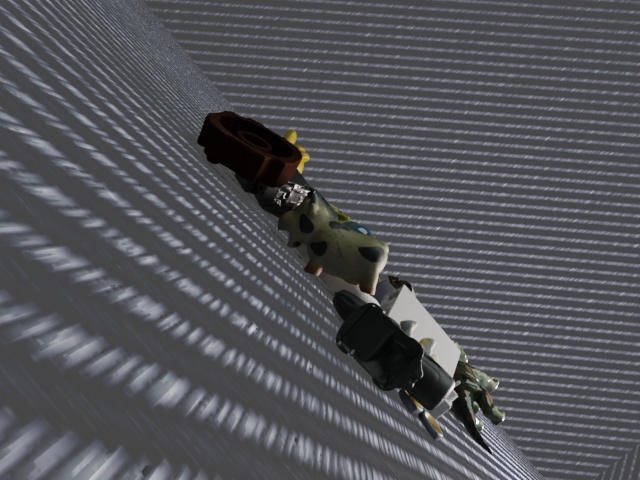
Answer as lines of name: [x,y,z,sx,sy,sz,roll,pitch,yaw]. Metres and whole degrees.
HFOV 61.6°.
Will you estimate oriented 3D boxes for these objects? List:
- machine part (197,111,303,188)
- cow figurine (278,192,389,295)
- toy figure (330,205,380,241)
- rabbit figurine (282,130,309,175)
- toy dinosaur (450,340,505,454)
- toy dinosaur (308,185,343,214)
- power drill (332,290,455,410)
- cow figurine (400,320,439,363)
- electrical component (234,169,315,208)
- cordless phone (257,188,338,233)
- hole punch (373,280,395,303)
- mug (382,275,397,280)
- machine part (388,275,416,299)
machine part: [-0.116,-0.152,0.903,0.179,0.056,0.179,24,23,-11]
cow figurine: [0.020,0.002,0.900,0.195,0.127,0.085,21,-1,6]
toy figure: [0.053,-0.005,1.134,0.180,0.082,0.089,27,-16,44]
rabbit figurine: [-0.101,-0.173,1.250,0.122,0.162,0.173,62,24,7]
toy dinosaur: [0.342,0.360,1.320,0.192,0.131,0.405,38,8,6]
toy dinosaur: [-0.035,-0.104,1.506,0.198,0.105,0.472,45,1,-17]
power drill: [0.082,0.142,0.749,0.232,0.086,0.207,43,-5,19]
cow figurine: [0.160,0.210,0.915,0.167,0.068,0.098,44,43,-42]
electrical component: [-0.091,-0.113,0.994,0.134,0.058,0.115,12,28,-42]
cordless phone: [-0.066,-0.066,1.077,0.184,0.088,0.147,20,24,-41]
hole punch: [0.136,0.150,1.148,0.142,0.092,0.115,55,9,13]
mug: [0.182,0.153,1.452,0.110,0.107,0.080,50,5,28]
machine part: [0.199,0.182,1.262,0.079,0.079,0.243,-122,-171,-62]
